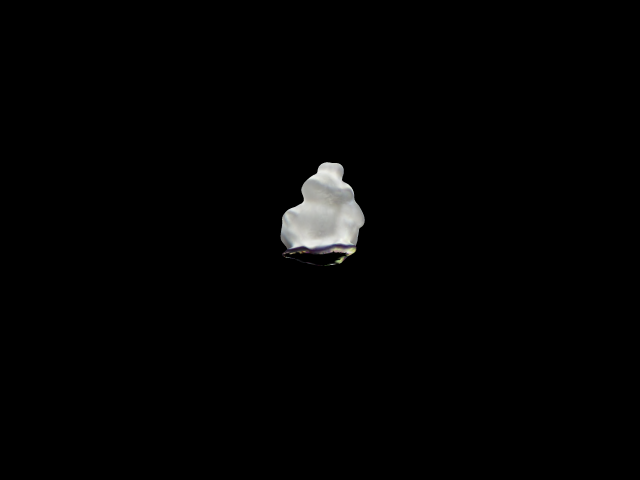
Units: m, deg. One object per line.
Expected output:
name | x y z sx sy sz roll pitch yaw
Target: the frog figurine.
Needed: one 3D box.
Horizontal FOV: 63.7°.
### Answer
frog figurine | 0.003 -0.043 0.850 0.137 0.162 0.121 -9 -23 22
